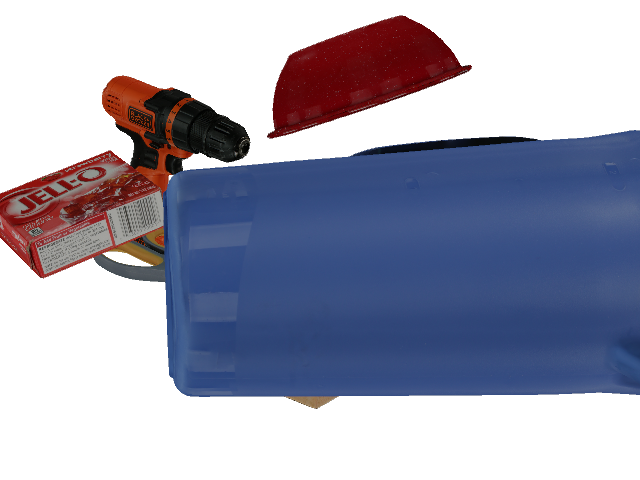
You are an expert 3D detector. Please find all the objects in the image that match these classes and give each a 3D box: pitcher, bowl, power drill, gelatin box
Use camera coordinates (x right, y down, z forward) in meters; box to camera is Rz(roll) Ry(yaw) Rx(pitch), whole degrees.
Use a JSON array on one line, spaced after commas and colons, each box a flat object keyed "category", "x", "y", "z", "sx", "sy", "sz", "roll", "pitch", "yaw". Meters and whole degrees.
[{"category": "pitcher", "x": 0.045, "y": 0.009, "z": 0.531, "sx": 0.242, "sy": 0.145, "sz": 0.149, "roll": -2, "pitch": -5, "yaw": -8}, {"category": "bowl", "x": 0.028, "y": -0.127, "z": 0.800, "sx": 0.162, "sy": 0.055, "sz": 0.162, "roll": -19, "pitch": 8, "yaw": 2}, {"category": "power drill", "x": -0.151, "y": -0.065, "z": 1.113, "sx": 0.185, "sy": 0.188, "sz": 0.057, "roll": 26, "pitch": 35, "yaw": 30}, {"category": "gelatin box", "x": -0.149, "y": -0.018, "z": 0.653, "sx": 0.089, "sy": 0.030, "sz": 0.073, "roll": -25, "pitch": 35, "yaw": -26}]

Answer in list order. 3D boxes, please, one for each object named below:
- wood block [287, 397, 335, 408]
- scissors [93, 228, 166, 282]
[{"category": "wood block", "x": -0.004, "y": 0.064, "z": 1.167, "sx": 0.090, "sy": 0.206, "sz": 0.090, "roll": 17, "pitch": 17, "yaw": 26}, {"category": "scissors", "x": -0.088, "y": 0.025, "z": 0.850, "sx": 0.202, "sy": 0.016, "sz": 0.096, "roll": 17, "pitch": 30, "yaw": 22}]
